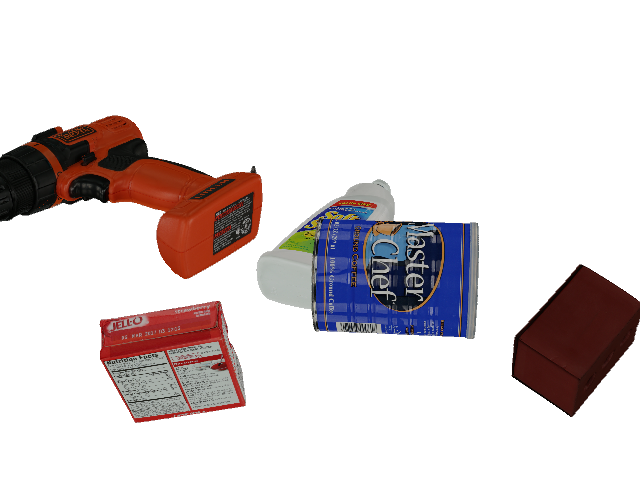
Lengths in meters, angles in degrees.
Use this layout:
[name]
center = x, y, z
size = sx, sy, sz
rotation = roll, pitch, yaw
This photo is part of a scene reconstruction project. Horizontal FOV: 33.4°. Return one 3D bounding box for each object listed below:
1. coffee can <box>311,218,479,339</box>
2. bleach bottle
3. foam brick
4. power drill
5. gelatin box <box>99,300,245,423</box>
[coffee can]
center = 0.067, 0.033, 0.945
size = 0.140, 0.103, 0.102
rotation = 2, 0, 7
[bleach bottle]
center = 0.021, -0.009, 1.342
size = 0.103, 0.068, 0.250
rotation = 12, 35, 22
[foam brick]
center = 0.172, 0.067, 0.717
size = 0.051, 0.078, 0.053
rotation = 33, -27, 28
[power drill]
center = -0.153, -0.034, 0.797
size = 0.188, 0.057, 0.184
rotation = 22, 34, 26
[gelatin box]
center = -0.089, 0.075, 0.655
size = 0.073, 0.030, 0.089
rotation = -9, -37, 1
